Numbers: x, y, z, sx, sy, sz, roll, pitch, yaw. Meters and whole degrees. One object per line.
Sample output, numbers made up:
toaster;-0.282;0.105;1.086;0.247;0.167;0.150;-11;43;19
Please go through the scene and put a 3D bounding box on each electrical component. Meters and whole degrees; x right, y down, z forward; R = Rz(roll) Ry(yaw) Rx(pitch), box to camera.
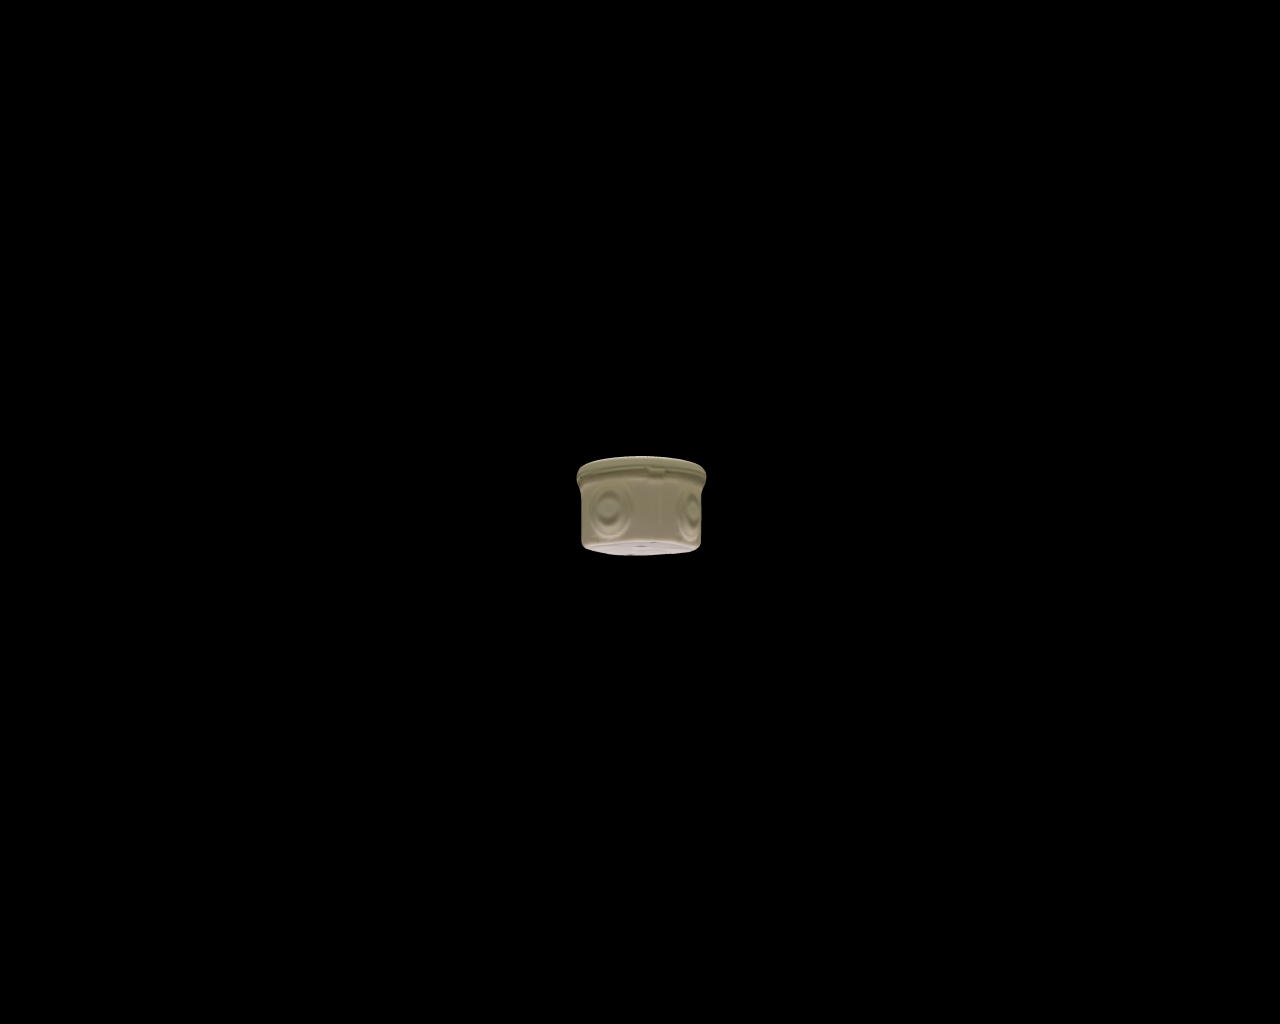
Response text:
electrical component;0.001;-0.003;0.650;0.080;0.051;0.080;0;-9;0
